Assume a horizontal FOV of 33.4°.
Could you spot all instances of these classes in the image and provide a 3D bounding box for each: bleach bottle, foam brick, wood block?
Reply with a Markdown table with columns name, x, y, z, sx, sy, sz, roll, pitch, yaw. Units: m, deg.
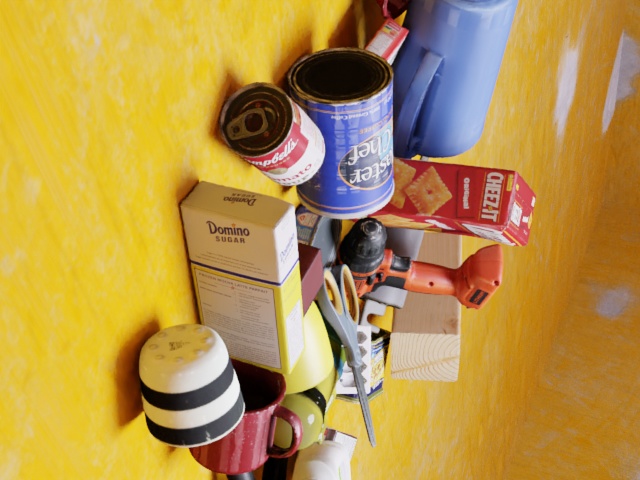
| name | x | y | z | sx | sy | sz | roll | pitch | yaw |
| --- | --- | --- | --- | --- | --- | --- | --- | --- | --- |
| bleach bottle | -0.002 | 0.277 | 1.214 | 0.251 | 0.068 | 0.102 | 75 | 11 | -78 |
| foam brick | -0.042 | 0.033 | 1.031 | 0.053 | 0.078 | 0.051 | 84 | 28 | -47 |
| wood block | 0.148 | 0.088 | 1.467 | 0.206 | 0.091 | 0.090 | -81 | 170 | -49 |

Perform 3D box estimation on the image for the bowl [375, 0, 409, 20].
| name | x | y | z | sx | sy | sz | roll | pitch | yaw |
| --- | --- | --- | --- | --- | --- | --- | --- | --- | --- |
| bowl | 0.091 | -0.318 | 1.135 | 0.162 | 0.055 | 0.162 | -53 | 168 | -17 |

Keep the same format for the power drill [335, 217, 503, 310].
| name | x | y | z | sx | sy | sz | roll | pitch | yaw |
| --- | --- | --- | --- | --- | --- | --- | --- | --- | --- |
| power drill | 0.112 | 0.028 | 1.232 | 0.184 | 0.187 | 0.057 | 108 | -11 | -69 |

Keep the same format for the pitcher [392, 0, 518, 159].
| name | x | y | z | sx | sy | sz | roll | pitch | yaw |
| --- | --- | --- | --- | --- | --- | --- | --- | --- | --- |
| pitcher | 0.141 | -0.206 | 1.193 | 0.243 | 0.145 | 0.149 | 100 | -22 | -57 |

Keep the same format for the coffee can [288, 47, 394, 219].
| name | x | y | z | sx | sy | sz | roll | pitch | yaw |
| --- | --- | --- | --- | --- | --- | --- | --- | --- | --- |
| coffee can | 0.023 | -0.106 | 1.069 | 0.102 | 0.103 | 0.140 | -56 | 152 | -43 |

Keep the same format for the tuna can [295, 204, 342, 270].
| name | x | y | z | sx | sy | sz | roll | pitch | yaw |
| --- | --- | --- | --- | --- | --- | --- | --- | --- | --- |
| tuna can | -0.008 | 0.001 | 1.163 | 0.086 | 0.034 | 0.086 | 15 | 90 | -70 |

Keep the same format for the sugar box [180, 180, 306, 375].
| name | x | y | z | sx | sy | sz | roll | pitch | yaw |
| --- | --- | --- | --- | --- | --- | --- | --- | --- | --- |
| sugar box | -0.065 | 0.035 | 0.949 | 0.048 | 0.093 | 0.176 | -54 | 152 | -46 |

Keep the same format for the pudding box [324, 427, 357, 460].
| name | x | y | z | sx | sy | sz | roll | pitch | yaw |
| --- | --- | --- | --- | --- | --- | --- | --- | --- | --- |
| pudding box | 0.008 | 0.292 | 1.399 | 0.113 | 0.039 | 0.090 | 46 | 59 | -69 |

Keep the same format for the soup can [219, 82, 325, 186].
| name | x | y | z | sx | sy | sz | roll | pitch | yaw |
| --- | --- | --- | --- | --- | --- | --- | --- | --- | --- |
| soup can | -0.041 | -0.093 | 0.961 | 0.102 | 0.069 | 0.068 | 36 | 70 | -69 |

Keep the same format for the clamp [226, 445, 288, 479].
| name | x | y | z | sx | sy | sz | roll | pitch | yaw |
| --- | --- | --- | --- | --- | --- | --- | --- | --- | --- |
| clamp | -0.064 | 0.302 | 1.135 | 0.164 | 0.036 | 0.210 | 36 | 47 | -65 |

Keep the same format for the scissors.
| name | x | y | z | sx | sy | sz | roll | pitch | yaw |
| --- | --- | --- | --- | --- | --- | --- | --- | --- | --- |
| scissors | 0.026 | 0.114 | 1.136 | 0.096 | 0.016 | 0.202 | 36 | 42 | -54 |

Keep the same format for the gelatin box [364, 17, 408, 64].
| name | x | y | z | sx | sy | sz | roll | pitch | yaw |
| --- | --- | --- | --- | --- | --- | --- | --- | --- | --- |
| gelatin box | 0.054 | -0.186 | 1.150 | 0.073 | 0.030 | 0.089 | -54 | 177 | -30 |

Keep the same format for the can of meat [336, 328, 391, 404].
| name | x | y | z | sx | sy | sz | roll | pitch | yaw |
| --- | --- | --- | --- | --- | --- | --- | --- | --- | --- |
| can of meat | 0.054 | 0.162 | 1.403 | 0.102 | 0.057 | 0.084 | -12 | 112 | -69 |

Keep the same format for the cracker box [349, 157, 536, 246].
| name | x | y | z | sx | sy | sz | roll | pitch | yaw |
| --- | --- | --- | --- | --- | --- | --- | --- | --- | --- |
| cracker box | 0.127 | -0.045 | 1.222 | 0.164 | 0.214 | 0.072 | 19 | 80 | -70 |

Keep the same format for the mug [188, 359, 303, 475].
| name | x | y | z | sx | sy | sz | roll | pitch | yaw |
| --- | --- | --- | --- | --- | --- | --- | --- | --- | --- |
| mug | -0.071 | 0.168 | 0.999 | 0.093 | 0.117 | 0.081 | -51 | 154 | -56 |
